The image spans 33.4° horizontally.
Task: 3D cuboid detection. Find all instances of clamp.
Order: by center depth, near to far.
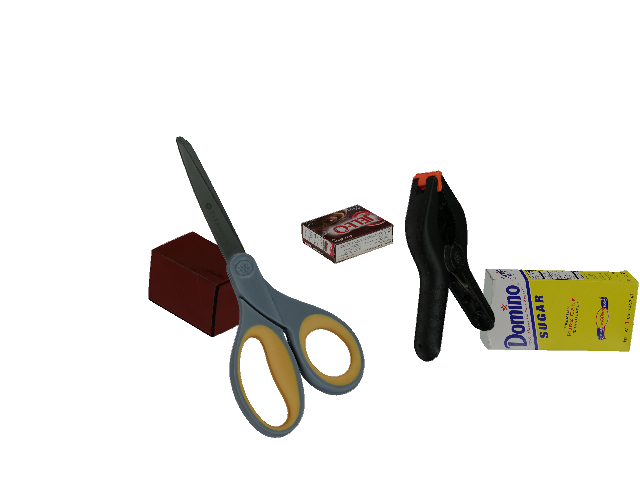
[{"bbox_3d":[0.108,0.025,0.985,0.039,0.171,0.120,-11,13,35],"label":"clamp"}]

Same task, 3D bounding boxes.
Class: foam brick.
[{"bbox_3d":[-0.100,0.036,0.898,0.078,0.051,0.052,27,33,31],"label":"foam brick"}]

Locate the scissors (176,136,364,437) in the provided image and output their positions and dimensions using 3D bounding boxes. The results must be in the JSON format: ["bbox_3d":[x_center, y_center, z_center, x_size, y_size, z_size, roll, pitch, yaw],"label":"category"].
[{"bbox_3d":[-0.030,0.023,0.686,0.096,0.202,0.016,-7,-13,-17],"label":"scissors"}]

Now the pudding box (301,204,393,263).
[{"bbox_3d":[0.041,-0.011,1.623,0.113,0.039,0.090,-21,32,-29],"label":"pudding box"}]

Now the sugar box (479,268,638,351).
[{"bbox_3d":[0.284,0.084,1.277,0.176,0.093,0.048,0,18,-5],"label":"sugar box"}]
